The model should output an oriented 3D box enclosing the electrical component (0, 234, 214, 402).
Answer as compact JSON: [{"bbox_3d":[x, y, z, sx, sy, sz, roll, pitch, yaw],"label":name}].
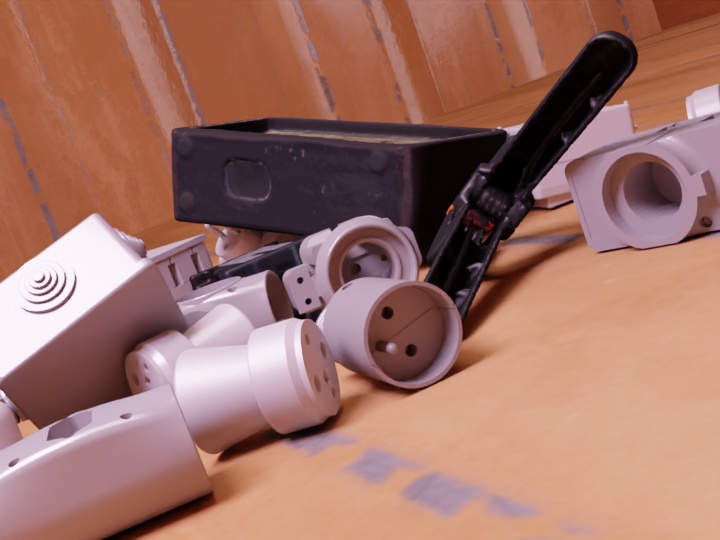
[{"bbox_3d":[-0.201,0.039,0.803,0.105,0.060,0.186,-14,11,36],"label":"electrical component"}]

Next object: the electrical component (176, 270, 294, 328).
[{"bbox_3d":[-0.084,0.035,0.607,0.077,0.044,0.079,-19,9,12],"label":"electrical component"}]

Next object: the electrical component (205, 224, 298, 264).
[{"bbox_3d":[-0.087,-0.016,0.849,0.077,0.079,0.043,-10,51,50],"label":"electrical component"}]

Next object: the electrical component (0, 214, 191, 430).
[{"bbox_3d":[-0.137,0.031,0.528,0.100,0.048,0.099,-40,-28,-15],"label":"electrical component"}]

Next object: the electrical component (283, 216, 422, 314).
[{"bbox_3d":[0.000,0.000,0.599,0.078,0.058,0.057,-22,6,-12],"label":"electrical component"}]

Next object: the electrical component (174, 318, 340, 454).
[{"bbox_3d":[-0.041,0.047,0.438,0.055,0.045,0.045,-17,9,14],"label":"electrical component"}]

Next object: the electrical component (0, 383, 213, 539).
[{"bbox_3d":[-0.101,0.074,0.406,0.077,0.043,0.079,-22,8,-12],"label":"electrical component"}]

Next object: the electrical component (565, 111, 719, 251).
[{"bbox_3d":[0.155,-0.044,0.540,0.089,0.050,0.056,-12,11,45],"label":"electrical component"}]

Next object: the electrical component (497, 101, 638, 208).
[{"bbox_3d":[0.156,-0.083,0.770,0.096,0.061,0.062,-14,8,-9],"label":"electrical component"}]

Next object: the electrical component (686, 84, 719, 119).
[{"bbox_3d":[0.253,-0.106,0.722,0.055,0.045,0.045,-16,9,28],"label":"electrical component"}]

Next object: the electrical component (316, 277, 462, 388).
[{"bbox_3d":[0.007,0.025,0.467,0.043,0.043,0.081,-23,9,-19],"label":"electrical component"}]

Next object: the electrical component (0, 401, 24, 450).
[{"bbox_3d":[-0.178,0.084,0.465,0.054,0.059,0.095,-25,10,-29],"label":"electrical component"}]

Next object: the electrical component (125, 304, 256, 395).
[{"bbox_3d":[-0.080,0.047,0.525,0.055,0.045,0.045,-27,11,-35],"label":"electrical component"}]
